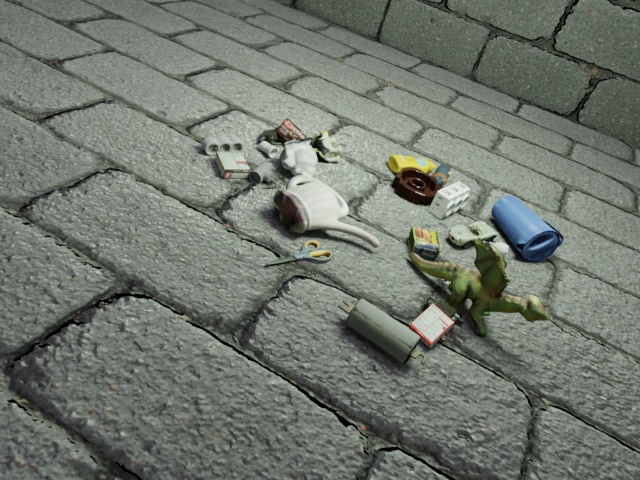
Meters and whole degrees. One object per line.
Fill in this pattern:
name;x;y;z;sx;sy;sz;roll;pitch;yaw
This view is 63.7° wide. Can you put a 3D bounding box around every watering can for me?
watering can;0.005;-0.077;1.534;0.226;0.101;0.352;-19;54;-39

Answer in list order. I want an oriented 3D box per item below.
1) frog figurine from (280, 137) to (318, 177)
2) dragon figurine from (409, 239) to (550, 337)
frog figurine;-0.064;-0.259;1.771;0.138;0.121;0.160;-11;80;-46
dragon figurine;0.413;0.094;1.371;0.123;0.237;0.415;-25;55;-38
